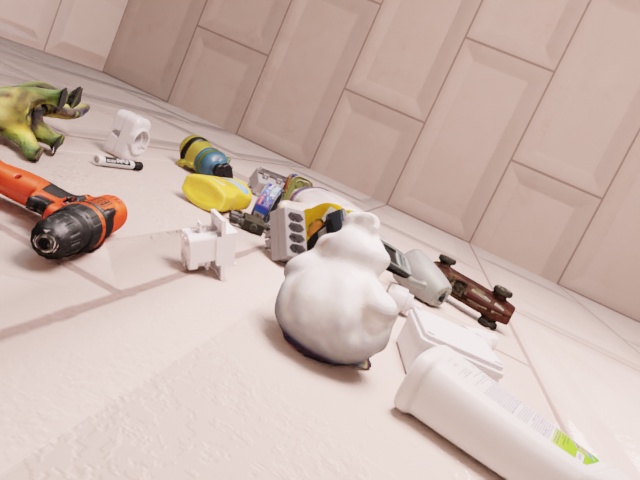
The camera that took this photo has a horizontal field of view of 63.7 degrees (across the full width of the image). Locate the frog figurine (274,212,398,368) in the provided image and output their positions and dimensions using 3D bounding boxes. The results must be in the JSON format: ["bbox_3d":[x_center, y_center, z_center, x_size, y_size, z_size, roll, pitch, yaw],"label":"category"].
[{"bbox_3d":[0.027,0.048,0.557,0.139,0.158,0.122,30,12,35],"label":"frog figurine"}]

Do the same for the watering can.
[{"bbox_3d":[0.003,-0.057,1.134,0.345,0.103,0.227,21,9,-40],"label":"watering can"}]

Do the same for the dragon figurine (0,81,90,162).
[{"bbox_3d":[-0.533,-0.224,0.834,0.242,0.121,0.415,12,13,-17],"label":"dragon figurine"}]
